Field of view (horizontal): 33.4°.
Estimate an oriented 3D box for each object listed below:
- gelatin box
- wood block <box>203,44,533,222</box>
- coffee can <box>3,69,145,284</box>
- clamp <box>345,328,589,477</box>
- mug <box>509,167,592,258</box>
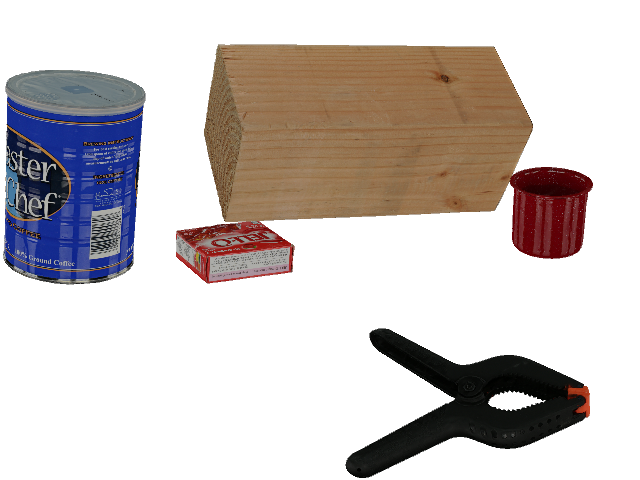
[{"bbox_3d":[-0.079,0.009,0.982,0.089,0.030,0.073,-8,23,-28],"label":"gelatin box"},{"bbox_3d":[0.030,-0.078,0.755,0.205,0.091,0.090,-3,-40,-17],"label":"wood block"},{"bbox_3d":[-0.191,-0.051,0.824,0.103,0.140,0.103,7,22,-3],"label":"coffee can"},{"bbox_3d":[0.125,0.147,0.931,0.210,0.036,0.164,3,44,19],"label":"clamp"},{"bbox_3d":[0.273,-0.035,1.241,0.093,0.081,0.117,21,33,40],"label":"mug"}]
